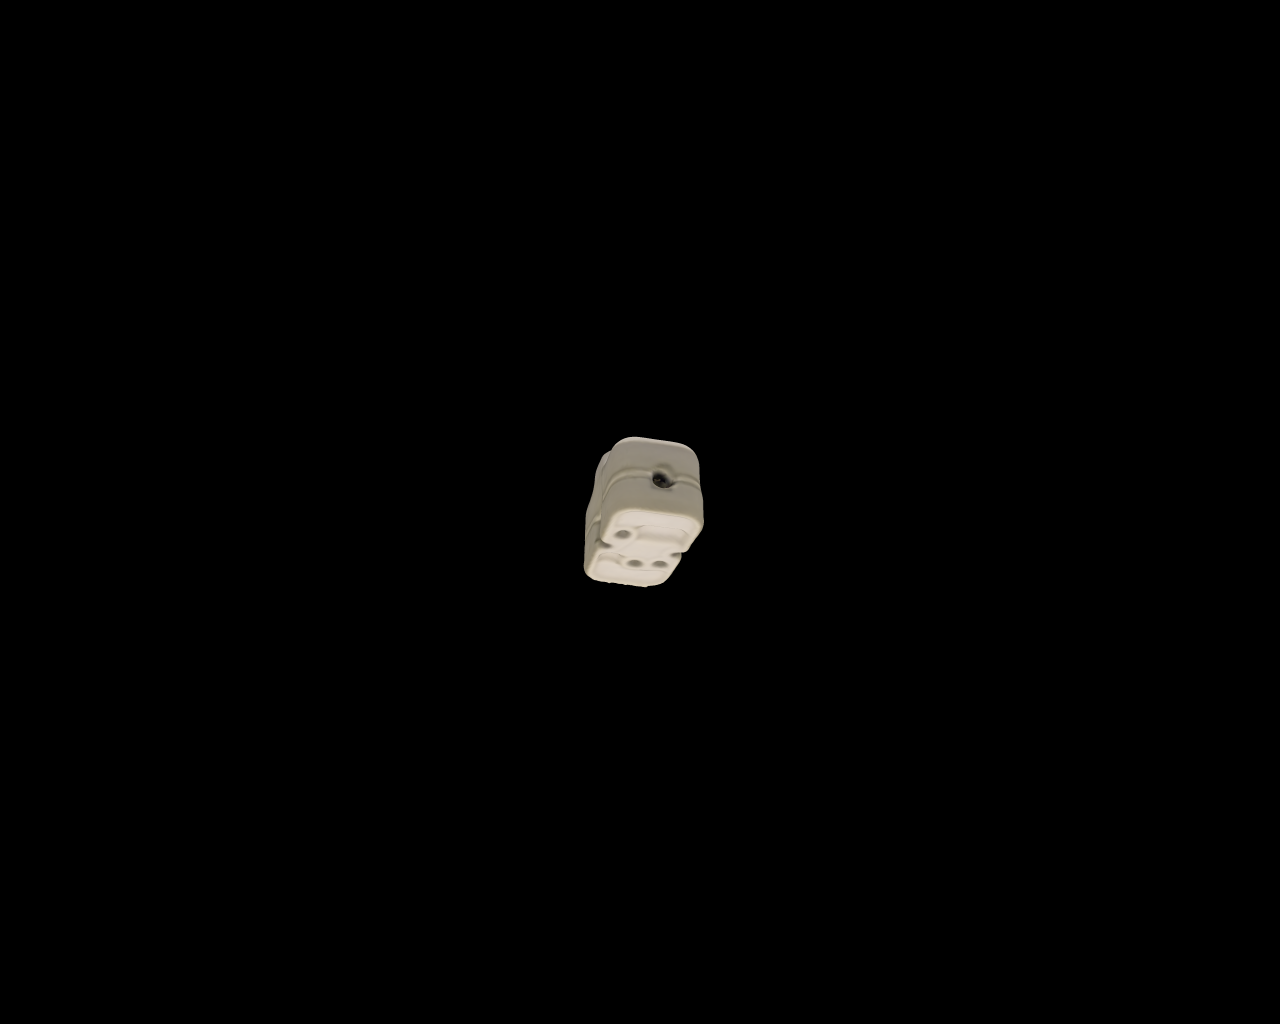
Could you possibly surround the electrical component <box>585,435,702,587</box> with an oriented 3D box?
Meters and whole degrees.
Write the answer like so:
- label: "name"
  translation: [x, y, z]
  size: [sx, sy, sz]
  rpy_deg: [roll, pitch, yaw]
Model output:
- label: "electrical component"
  translation: [0.001, -0.003, 0.650]
  size: [0.054, 0.059, 0.095]
  rpy_deg: [8, -31, -13]
